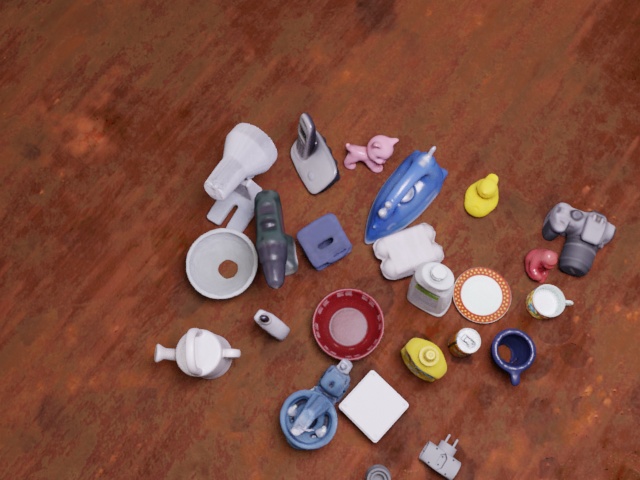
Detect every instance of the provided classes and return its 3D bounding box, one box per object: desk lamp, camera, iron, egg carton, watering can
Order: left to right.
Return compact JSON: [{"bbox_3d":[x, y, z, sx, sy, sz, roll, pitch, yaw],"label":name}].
[{"bbox_3d":[-0.262,0.244,1.220,0.173,0.194,0.101,-22,74,-3],"label":"watering can"},{"bbox_3d":[-0.186,-0.138,1.314,0.117,0.213,0.203,28,78,11],"label":"desk lamp"},{"bbox_3d":[0.188,-0.104,1.322,0.118,0.141,0.258,37,79,12],"label":"iron"},{"bbox_3d":[0.204,0.028,1.321,0.150,0.069,0.107,-21,74,-3],"label":"egg carton"},{"bbox_3d":[0.577,0.001,1.291,0.143,0.101,0.137,23,77,9],"label":"camera"}]

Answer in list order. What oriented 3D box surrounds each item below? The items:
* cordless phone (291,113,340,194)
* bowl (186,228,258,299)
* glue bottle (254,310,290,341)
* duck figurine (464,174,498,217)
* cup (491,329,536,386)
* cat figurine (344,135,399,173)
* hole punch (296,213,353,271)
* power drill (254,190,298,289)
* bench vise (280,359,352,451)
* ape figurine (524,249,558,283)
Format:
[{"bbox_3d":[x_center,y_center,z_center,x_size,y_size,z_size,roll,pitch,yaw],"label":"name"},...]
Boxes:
[{"bbox_3d":[-0.015,-0.203,1.338,0.094,0.185,0.147,-28,74,-5],"label":"cordless phone"},{"bbox_3d":[-0.221,0.061,1.332,0.167,0.075,0.167,-1,74,3],"label":"bowl"},{"bbox_3d":[-0.111,0.179,1.241,0.078,0.173,0.037,31,78,11],"label":"glue bottle"},{"bbox_3d":[0.384,-0.108,1.341,0.077,0.086,0.105,30,78,11],"label":"duck figurine"},{"bbox_3d":[0.407,0.255,1.231,0.091,0.095,0.118,-1,74,3],"label":"cup"},{"bbox_3d":[0.121,-0.215,1.369,0.127,0.118,0.067,6,74,5],"label":"cat figurine"},{"bbox_3d":[0.012,0.005,1.326,0.109,0.091,0.101,-32,75,-6],"label":"hole punch"},{"bbox_3d":[-0.098,0.014,1.269,0.075,0.208,0.229,-10,74,1],"label":"power drill"},{"bbox_3d":[-0.014,0.330,1.168,0.121,0.220,0.207,16,76,8],"label":"bench vise"},{"bbox_3d":[0.503,0.049,1.286,0.078,0.092,0.076,-28,74,-5],"label":"ape figurine"}]
